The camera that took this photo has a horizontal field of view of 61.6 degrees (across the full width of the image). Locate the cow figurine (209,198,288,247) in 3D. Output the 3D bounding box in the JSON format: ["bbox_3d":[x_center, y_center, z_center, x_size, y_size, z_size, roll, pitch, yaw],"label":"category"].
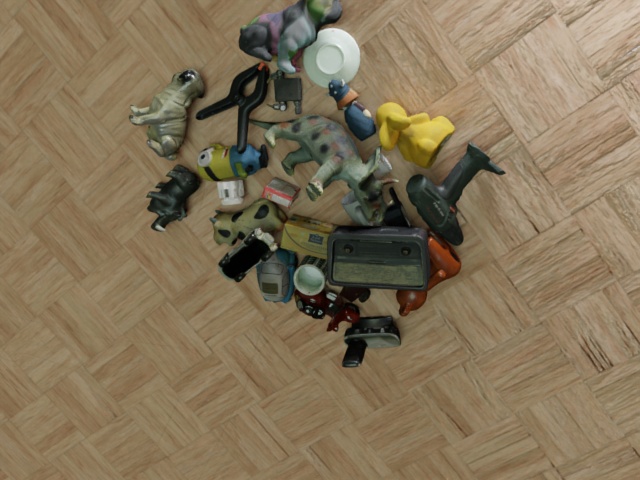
[{"bbox_3d":[-0.193,-0.043,1.363,0.195,0.085,0.127,-29,107,22],"label":"cow figurine"}]

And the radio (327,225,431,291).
[{"bbox_3d":[0.133,0.038,1.218,0.230,0.073,0.131,2,108,15],"label":"radio"}]

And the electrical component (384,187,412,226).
[{"bbox_3d":[0.178,-0.062,1.286,0.048,0.075,0.119,-25,107,17],"label":"electrical component"}]

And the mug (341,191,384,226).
[{"bbox_3d":[0.112,-0.062,1.287,0.081,0.110,0.107,-30,114,12],"label":"mug"}]

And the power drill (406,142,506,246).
[{"bbox_3d":[0.317,-0.108,1.226,0.232,0.086,0.207,34,113,-32],"label":"power drill"}]

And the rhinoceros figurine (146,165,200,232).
[{"bbox_3d":[-0.384,-0.104,1.391,0.112,0.073,0.190,36,110,-14],"label":"rhinoceros figurine"}]

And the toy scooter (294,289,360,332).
[{"bbox_3d":[0.011,0.180,1.372,0.184,0.135,0.075,22,113,4],"label":"toy scooter"}]

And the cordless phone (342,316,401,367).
[{"bbox_3d":[0.127,0.267,1.353,0.147,0.184,0.088,-5,104,13],"label":"cordless phone"}]

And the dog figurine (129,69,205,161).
[{"bbox_3d":[-0.341,-0.301,1.303,0.191,0.121,0.172,-29,136,2],"label":"dog figurine"}]

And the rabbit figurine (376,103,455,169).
[{"bbox_3d":[0.189,-0.238,1.196,0.173,0.162,0.121,42,125,14],"label":"rabbit figurine"}]

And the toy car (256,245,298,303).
[{"bbox_3d":[-0.120,0.099,1.388,0.109,0.103,0.161,7,108,10],"label":"toy car"}]

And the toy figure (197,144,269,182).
[{"bbox_3d":[-0.216,-0.188,1.319,0.180,0.082,0.089,-3,116,8],"label":"toy figure"}]

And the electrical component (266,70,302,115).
[{"bbox_3d":[-0.083,-0.346,1.254,0.078,0.045,0.102,7,110,10],"label":"electrical component"}]

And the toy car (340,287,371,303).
[{"bbox_3d":[0.127,0.072,1.355,0.089,0.053,0.202,35,108,-13],"label":"toy car"}]

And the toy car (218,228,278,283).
[{"bbox_3d":[-0.182,0.039,1.334,0.073,0.056,0.202,45,126,-12],"label":"toy car"}]

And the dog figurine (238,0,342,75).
[{"bbox_3d":[-0.061,-0.484,1.173,0.192,0.108,0.219,27,108,4],"label":"dog figurine"}]

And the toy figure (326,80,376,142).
[{"bbox_3d":[0.071,-0.300,1.234,0.064,0.058,0.154,-31,96,14],"label":"toy figure"}]

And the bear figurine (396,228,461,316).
[{"bbox_3d":[0.241,0.082,1.305,0.196,0.120,0.132,-41,94,26],"label":"bear figurine"}]

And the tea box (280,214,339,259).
[{"bbox_3d":[-0.003,-0.004,1.331,0.170,0.098,0.068,16,111,8],"label":"tea box"}]

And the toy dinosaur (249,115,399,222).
[{"bbox_3d":[0.008,-0.209,1.226,0.192,0.131,0.405,-36,68,-11],"label":"toy dinosaur"}]
